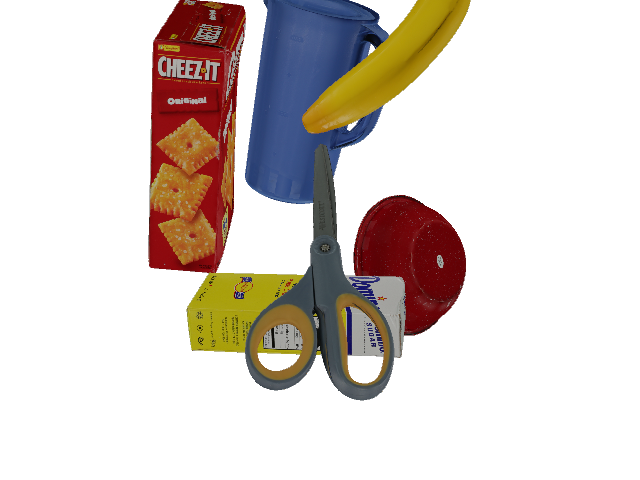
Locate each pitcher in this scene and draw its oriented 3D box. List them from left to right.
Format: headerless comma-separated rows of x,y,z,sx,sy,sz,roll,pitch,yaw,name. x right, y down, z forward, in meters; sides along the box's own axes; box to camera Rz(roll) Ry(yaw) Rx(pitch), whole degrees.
-0.010,-0.168,1.279,0.145,0.243,0.149,6,23,-14,pitcher

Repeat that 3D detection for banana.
0.062,-0.150,0.798,0.070,0.197,0.037,8,-34,48,banana

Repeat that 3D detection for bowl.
0.113,0.026,1.198,0.161,0.162,0.055,0,-6,-42,bowl

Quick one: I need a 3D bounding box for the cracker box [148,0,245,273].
-0.114,-0.101,0.995,0.072,0.214,0.164,6,25,-2,cracker box

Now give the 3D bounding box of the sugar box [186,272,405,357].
-0.017,0.061,0.903,0.176,0.048,0.093,-2,18,7,sugar box

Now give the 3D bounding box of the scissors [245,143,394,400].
-0.014,0.018,0.667,0.096,0.202,0.016,-14,-39,-9,scissors
